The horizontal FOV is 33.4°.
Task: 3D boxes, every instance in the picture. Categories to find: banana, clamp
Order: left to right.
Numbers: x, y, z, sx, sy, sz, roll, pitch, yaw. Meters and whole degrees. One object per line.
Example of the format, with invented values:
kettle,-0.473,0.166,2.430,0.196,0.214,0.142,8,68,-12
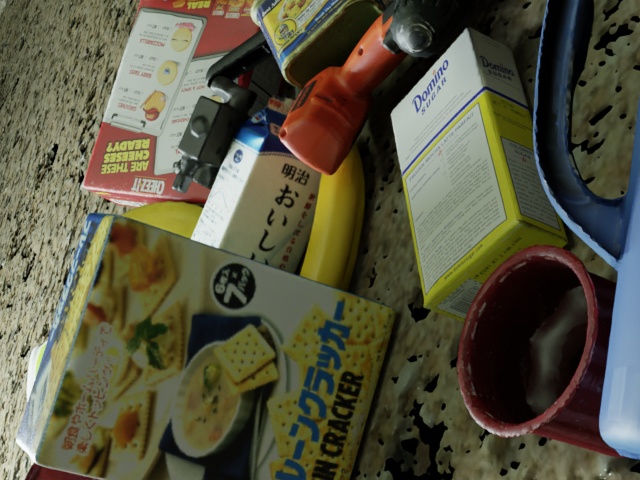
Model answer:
clamp,-0.013,-0.178,0.946,0.120,0.039,0.171,38,94,20
banana,0.003,0.005,0.822,0.070,0.037,0.198,2,74,59

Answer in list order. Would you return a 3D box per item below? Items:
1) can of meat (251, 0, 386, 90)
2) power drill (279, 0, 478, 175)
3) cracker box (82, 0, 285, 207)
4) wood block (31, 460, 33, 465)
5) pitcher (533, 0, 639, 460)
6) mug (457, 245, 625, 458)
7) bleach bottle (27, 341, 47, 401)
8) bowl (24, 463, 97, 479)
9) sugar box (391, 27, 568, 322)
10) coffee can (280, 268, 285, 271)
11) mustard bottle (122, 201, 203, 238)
can of meat,0.001,-0.182,0.870,0.102,0.057,0.084,-40,49,21
power drill,0.047,-0.132,0.759,0.188,0.057,0.184,-46,9,36
cracker box,-0.123,-0.134,1.044,0.164,0.072,0.213,8,78,32
wood block,-0.201,0.141,1.044,0.206,0.090,0.090,-56,30,25
pitcher,0.175,-0.026,0.429,0.149,0.144,0.243,-1,74,59
mug,0.121,0.061,0.527,0.117,0.081,0.093,-21,54,55
bleach bottle,-0.238,0.107,1.166,0.251,0.068,0.102,-42,40,38
bowl,-0.208,0.247,0.960,0.055,0.162,0.162,10,78,22
sugar box,0.096,-0.044,0.681,0.093,0.048,0.176,-47,32,38
coffee can,-0.079,0.091,0.803,0.103,0.102,0.140,7,97,62
mustard bottle,-0.153,0.003,1.030,0.192,0.096,0.058,150,109,-80
